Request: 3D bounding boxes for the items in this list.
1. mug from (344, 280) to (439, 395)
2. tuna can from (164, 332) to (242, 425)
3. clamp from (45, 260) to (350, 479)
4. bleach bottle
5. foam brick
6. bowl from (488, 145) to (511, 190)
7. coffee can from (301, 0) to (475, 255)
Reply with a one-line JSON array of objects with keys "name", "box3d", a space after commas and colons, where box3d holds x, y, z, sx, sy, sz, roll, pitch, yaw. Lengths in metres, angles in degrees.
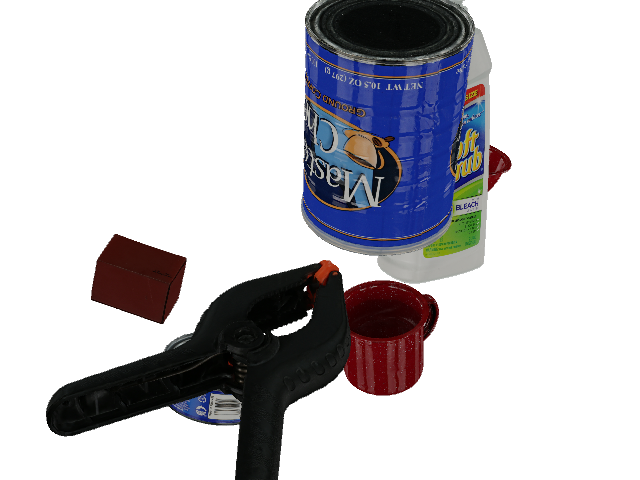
[{"name": "mug", "box3d": [0.071, 0.095, 1.070, 0.117, 0.081, 0.093, -28, 42, -28]}, {"name": "tuna can", "box3d": [-0.076, 0.103, 0.801, 0.086, 0.034, 0.086, 8, 22, -3]}, {"name": "clamp", "box3d": [-0.031, 0.067, 0.517, 0.120, 0.039, 0.171, 32, 47, 28]}, {"name": "bleach bottle", "box3d": [0.106, -0.092, 0.968, 0.102, 0.251, 0.068, -12, 23, -27]}, {"name": "foam brick", "box3d": [-0.179, 0.038, 1.052, 0.078, 0.051, 0.053, 19, 33, 3]}, {"name": "bowl", "box3d": [0.144, -0.083, 1.284, 0.162, 0.055, 0.162, 7, 23, -3]}, {"name": "coffee can", "box3d": [0.040, -0.076, 0.680, 0.103, 0.140, 0.103, 1, 37, -1]}]
